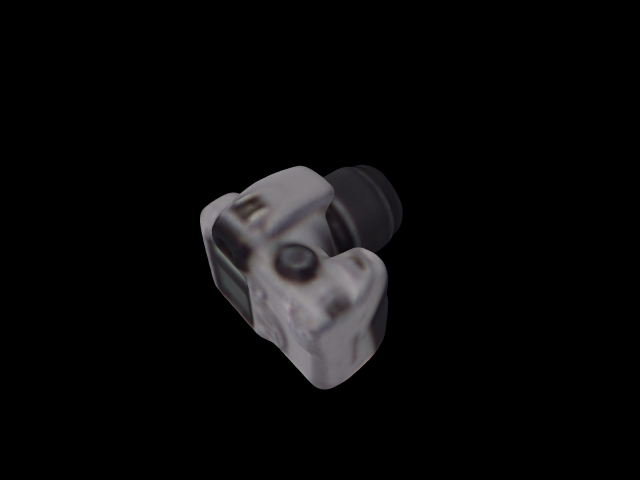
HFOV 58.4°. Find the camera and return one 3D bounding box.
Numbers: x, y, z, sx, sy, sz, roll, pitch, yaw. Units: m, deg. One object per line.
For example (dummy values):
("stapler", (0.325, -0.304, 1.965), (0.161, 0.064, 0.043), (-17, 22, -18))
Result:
("camera", (0.004, 0.001, 0.400), (0.137, 0.101, 0.142), (-32, 54, -27))
